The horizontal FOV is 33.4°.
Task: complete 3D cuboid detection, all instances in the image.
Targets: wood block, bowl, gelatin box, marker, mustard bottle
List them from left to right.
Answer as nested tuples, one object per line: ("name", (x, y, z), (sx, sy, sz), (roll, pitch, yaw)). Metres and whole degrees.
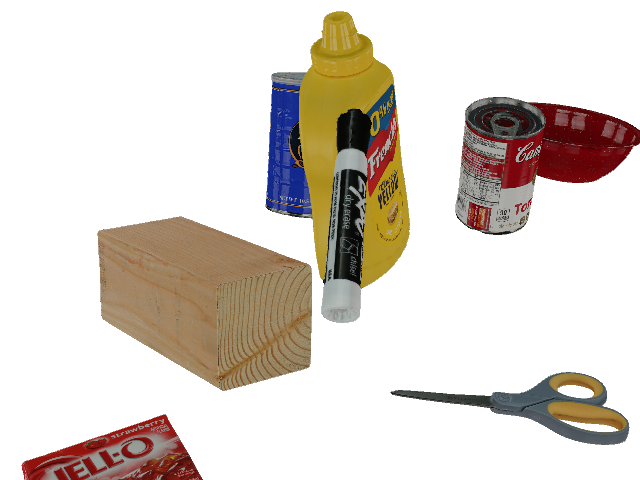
("gelatin box", (-0.116, 0.139, 0.599), (0.089, 0.030, 0.073), (-16, 28, -20))
("wood block", (-0.104, 0.047, 0.915), (0.090, 0.090, 0.206), (-11, 18, -36))
("marker", (0.014, -0.016, 0.546), (0.020, 0.121, 0.020), (4, -29, 2))
("mustard bottle", (0.022, -0.067, 0.739), (0.058, 0.191, 0.096), (12, 41, 27))
("bowl", (0.268, -0.105, 1.178), (0.162, 0.055, 0.162), (6, 23, -3))

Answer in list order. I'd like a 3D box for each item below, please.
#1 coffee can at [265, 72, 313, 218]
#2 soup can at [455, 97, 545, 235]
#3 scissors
("coffee can", (-0.004, -0.101, 1.118), (0.103, 0.140, 0.103), (3, 13, -1))
("soup can", (0.155, -0.064, 0.931), (0.068, 0.102, 0.068), (1, 36, -1))
("scissors", (0.168, 0.133, 0.934), (0.202, 0.016, 0.096), (13, 29, 11))
